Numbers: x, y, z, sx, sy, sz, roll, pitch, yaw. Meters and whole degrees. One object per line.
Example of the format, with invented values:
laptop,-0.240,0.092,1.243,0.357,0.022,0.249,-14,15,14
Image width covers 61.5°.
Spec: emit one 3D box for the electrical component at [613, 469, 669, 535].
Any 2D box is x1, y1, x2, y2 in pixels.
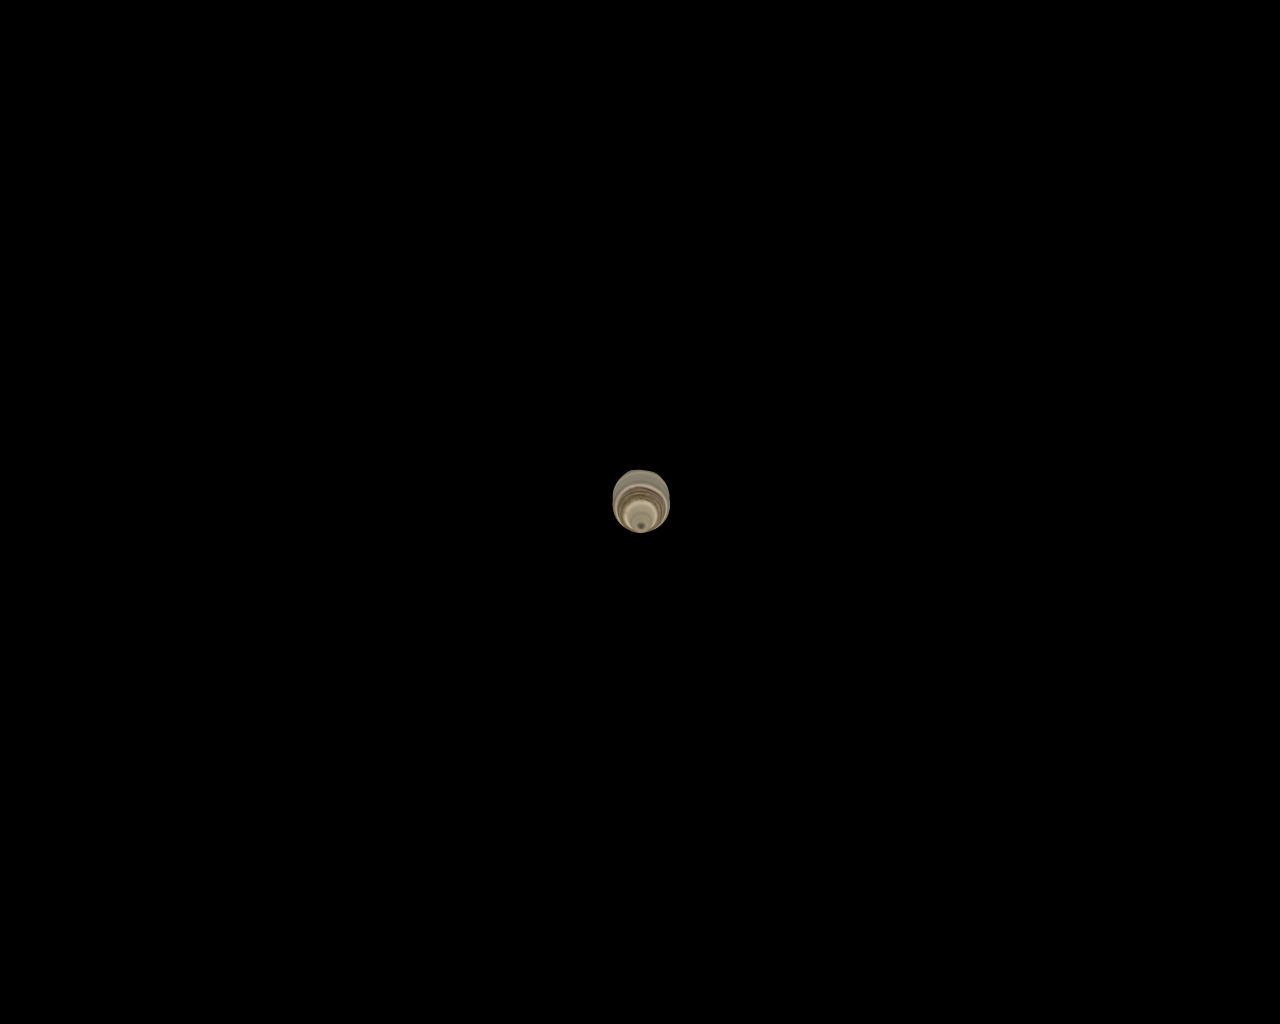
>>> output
electrical component,0.001,-0.003,0.650,0.035,0.035,0.061,0,21,0
